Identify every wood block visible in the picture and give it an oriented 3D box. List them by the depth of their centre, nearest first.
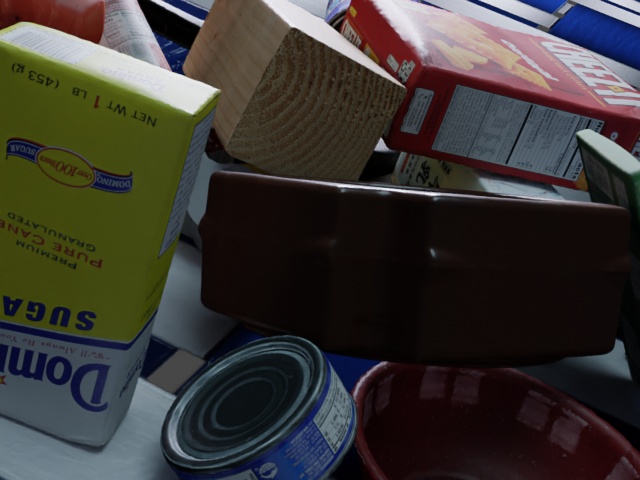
[{"bbox_3d":[-0.027,-0.114,0.754,0.090,0.090,0.206,24,15,-24],"label":"wood block"}]

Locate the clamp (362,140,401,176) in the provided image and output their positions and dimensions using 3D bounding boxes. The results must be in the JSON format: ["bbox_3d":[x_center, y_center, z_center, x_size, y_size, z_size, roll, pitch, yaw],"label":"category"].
[{"bbox_3d":[0.055,-0.091,0.920,0.171,0.039,0.120,2,29,-31],"label":"clamp"}]

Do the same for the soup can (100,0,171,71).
[{"bbox_3d":[-0.159,-0.148,0.810,0.068,0.069,0.102,-10,67,-45],"label":"soup can"}]

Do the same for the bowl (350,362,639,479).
[{"bbox_3d":[0.082,0.123,0.509,0.162,0.055,0.162,15,26,-8],"label":"bowl"}]

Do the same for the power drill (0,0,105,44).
[{"bbox_3d":[-0.190,-0.119,0.657,0.184,0.057,0.187,21,23,-6],"label":"power drill"}]

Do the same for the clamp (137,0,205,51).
[{"bbox_3d":[-0.091,-0.168,0.934,0.164,0.036,0.209,49,28,5],"label":"clamp"}]

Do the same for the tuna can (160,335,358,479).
[{"bbox_3d":[-0.028,0.083,0.480,0.086,0.033,0.086,-23,28,13],"label":"tuna can"}]

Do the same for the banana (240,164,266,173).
[{"bbox_3d":[-0.005,-0.014,0.742,0.198,0.037,0.069,16,51,-1],"label":"banana"}]

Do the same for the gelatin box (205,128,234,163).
[{"bbox_3d":[-0.114,-0.067,0.771,0.073,0.030,0.089,30,28,21],"label":"gelatin box"}]

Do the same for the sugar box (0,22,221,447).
[{"bbox_3d":[-0.113,0.002,0.472,0.093,0.176,0.048,21,24,4],"label":"sugar box"}]

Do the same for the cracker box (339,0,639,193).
[{"bbox_3d":[0.133,-0.112,0.797,0.213,0.072,0.164,10,28,-20],"label":"cracker box"}]

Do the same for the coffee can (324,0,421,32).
[{"bbox_3d":[0.052,-0.203,1.062,0.102,0.103,0.140,18,27,-4],"label":"coffee can"}]
